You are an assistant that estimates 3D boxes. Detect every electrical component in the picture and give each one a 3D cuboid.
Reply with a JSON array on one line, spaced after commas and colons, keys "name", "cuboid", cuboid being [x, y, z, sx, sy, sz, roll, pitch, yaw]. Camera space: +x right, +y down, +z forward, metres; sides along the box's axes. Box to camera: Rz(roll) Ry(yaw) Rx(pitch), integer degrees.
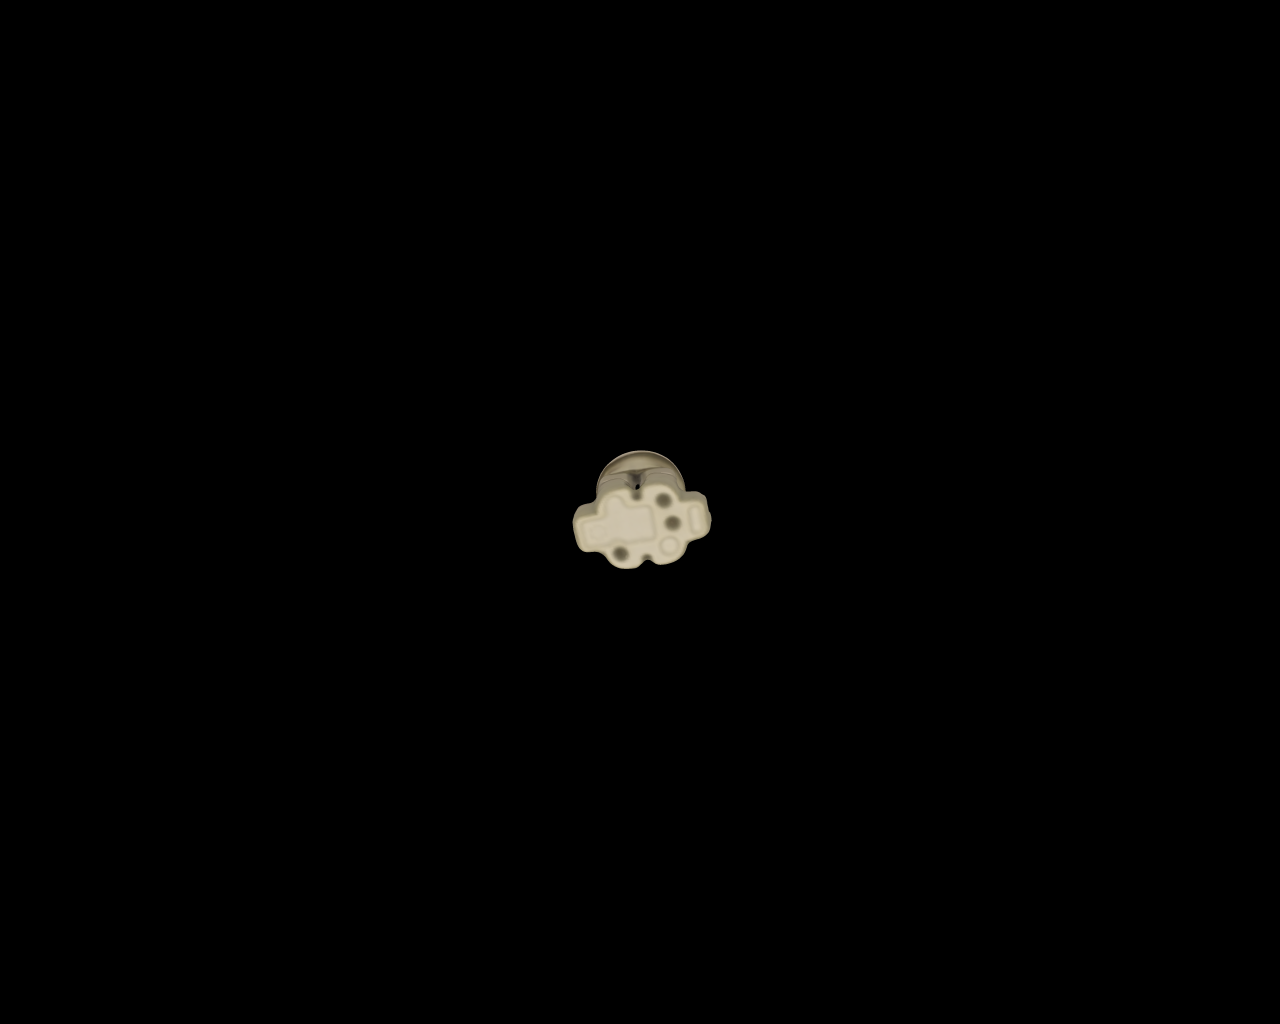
[{"name": "electrical component", "cuboid": [0.001, -0.003, 0.650, 0.078, 0.058, 0.057, -8, 24, 3]}]
